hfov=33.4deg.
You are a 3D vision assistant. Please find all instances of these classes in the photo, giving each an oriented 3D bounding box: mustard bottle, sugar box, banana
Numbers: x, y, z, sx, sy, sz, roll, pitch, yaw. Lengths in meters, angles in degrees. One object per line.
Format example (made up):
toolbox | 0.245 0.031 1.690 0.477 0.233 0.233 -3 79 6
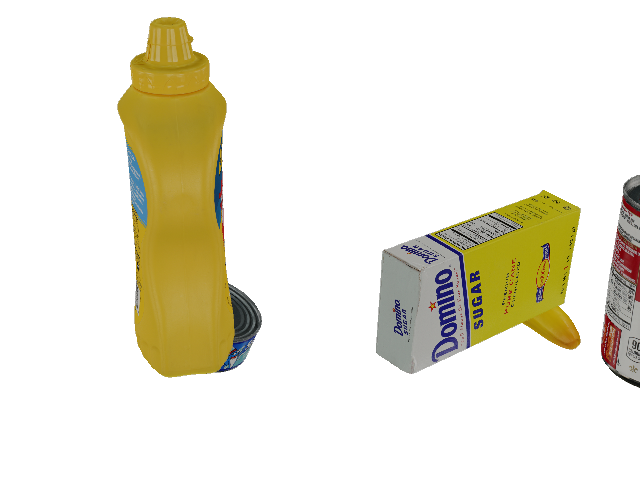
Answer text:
mustard bottle | -0.080 -0.027 0.589 0.058 0.192 0.096 -4 28 -8
sugar box | 0.123 0.030 0.821 0.175 0.093 0.048 -22 36 -35
banana | 0.174 0.061 1.080 0.198 0.069 0.037 14 -38 26

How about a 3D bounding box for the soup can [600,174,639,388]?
soup can | 0.189 0.022 0.568 0.068 0.102 0.068 1 25 -1

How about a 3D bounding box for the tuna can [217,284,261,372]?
tuna can | -0.090 0.061 0.807 0.086 0.034 0.086 19 26 -10
